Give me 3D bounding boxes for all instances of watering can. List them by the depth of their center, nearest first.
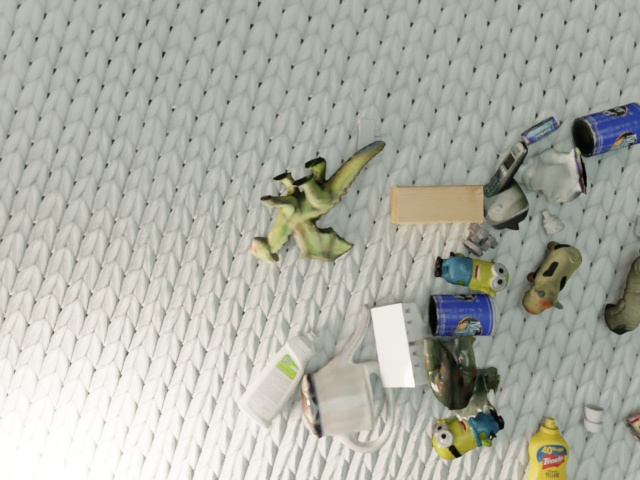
[{"bbox_3d":[0.061,0.345,1.261,0.224,0.351,0.103,-9,-10,-4],"label":"watering can"}]

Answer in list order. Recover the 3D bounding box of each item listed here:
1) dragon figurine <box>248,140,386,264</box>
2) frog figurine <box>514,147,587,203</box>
[{"bbox_3d":[0.004,-0.063,1.258,0.410,0.239,0.124,-22,22,3],"label":"dragon figurine"},{"bbox_3d":[0.565,-0.156,1.270,0.158,0.136,0.124,-8,13,35],"label":"frog figurine"}]
